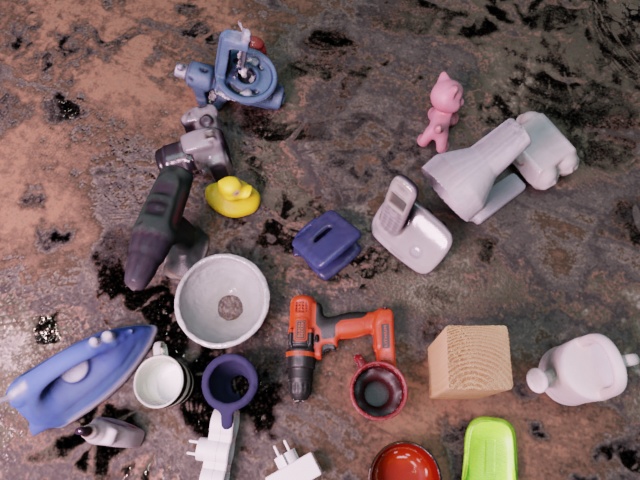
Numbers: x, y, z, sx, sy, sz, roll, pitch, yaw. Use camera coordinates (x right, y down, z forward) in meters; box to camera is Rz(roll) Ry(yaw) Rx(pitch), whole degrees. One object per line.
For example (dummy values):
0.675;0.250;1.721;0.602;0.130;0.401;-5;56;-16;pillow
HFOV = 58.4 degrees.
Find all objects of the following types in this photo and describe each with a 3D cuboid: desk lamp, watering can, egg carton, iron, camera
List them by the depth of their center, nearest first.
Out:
0.411;0.205;0.889;0.173;0.194;0.101;-33;72;-8;watering can
-0.403;0.208;0.954;0.258;0.141;0.118;-36;73;-9;iron
0.274;-0.112;0.996;0.203;0.213;0.117;-36;73;-9;desk lamp
0.409;-0.170;1.086;0.107;0.069;0.150;-33;72;-8;egg carton
-0.249;-0.181;1.104;0.137;0.101;0.143;-16;71;-3;camera

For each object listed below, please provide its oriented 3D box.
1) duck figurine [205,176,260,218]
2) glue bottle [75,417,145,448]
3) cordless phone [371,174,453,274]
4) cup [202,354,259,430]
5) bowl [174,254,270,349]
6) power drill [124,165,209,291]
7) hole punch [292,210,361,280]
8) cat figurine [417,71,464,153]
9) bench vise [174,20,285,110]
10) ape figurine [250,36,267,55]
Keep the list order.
-0.169;-0.091;1.077;0.104;0.086;0.077;9;71;6;duck figurine
-0.340;0.303;0.901;0.078;0.173;0.037;13;72;8;glue bottle
0.164;-0.030;0.987;0.147;0.185;0.094;39;77;15;cordless phone
-0.142;0.254;0.951;0.091;0.095;0.118;0;71;3;cup
-0.166;0.113;1.012;0.167;0.075;0.167;-1;71;3;bowl
-0.258;-0.001;0.985;0.075;0.208;0.230;7;71;5;power drill
0.009;0.004;1.033;0.109;0.091;0.101;-41;74;-11;hole punch
0.237;-0.250;1.096;0.067;0.118;0.128;17;72;9;cat figurine
-0.178;-0.317;1.085;0.207;0.220;0.121;-10;70;-1;bench vise
-0.129;-0.379;1.172;0.076;0.092;0.078;2;71;4;ape figurine
